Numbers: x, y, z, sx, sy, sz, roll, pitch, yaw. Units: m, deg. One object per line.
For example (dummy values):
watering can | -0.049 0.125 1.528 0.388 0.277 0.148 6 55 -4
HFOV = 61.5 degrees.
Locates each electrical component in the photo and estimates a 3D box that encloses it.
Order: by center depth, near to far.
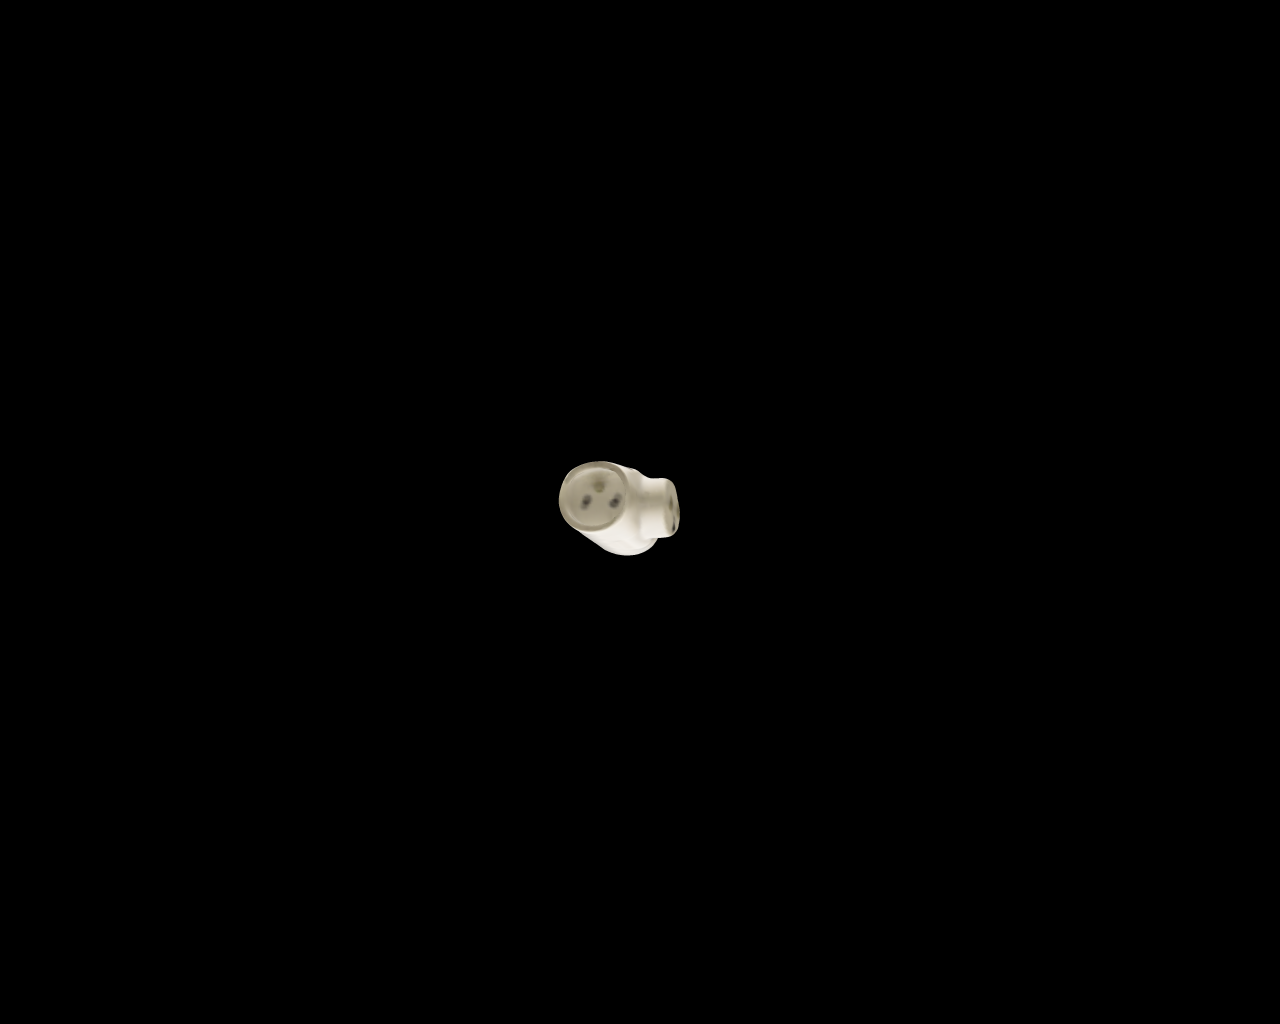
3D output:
electrical component | 0.001 -0.003 0.650 0.079 0.043 0.077 -4 -14 15
